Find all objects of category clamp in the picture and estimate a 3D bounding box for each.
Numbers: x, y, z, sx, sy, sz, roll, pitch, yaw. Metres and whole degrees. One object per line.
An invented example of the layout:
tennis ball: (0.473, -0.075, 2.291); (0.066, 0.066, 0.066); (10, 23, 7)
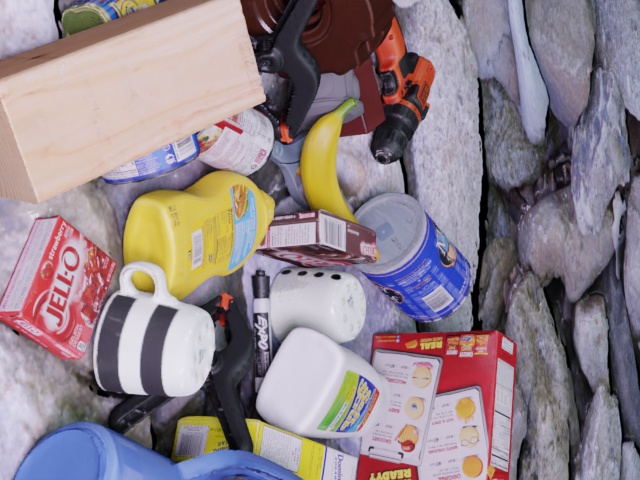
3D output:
clamp: (-0.043, -0.182, 1.008); (0.036, 0.165, 0.210); (-88, 161, -45)
clamp: (-0.093, 0.119, 0.920); (0.039, 0.120, 0.171); (110, 5, -48)

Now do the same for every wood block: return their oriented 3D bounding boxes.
wood block: (-0.154, -0.110, 0.794); (0.205, 0.091, 0.090); (-29, 115, -33)

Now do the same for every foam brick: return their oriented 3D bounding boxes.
foam brick: (0.033, -0.160, 1.202); (0.051, 0.053, 0.078); (-43, 123, -52)

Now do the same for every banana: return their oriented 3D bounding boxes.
banana: (0.018, -0.052, 1.124); (0.037, 0.069, 0.198); (-86, 168, -57)

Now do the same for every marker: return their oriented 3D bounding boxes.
marker: (-0.057, 0.090, 1.058); (0.020, 0.020, 0.121); (4, 83, -58)

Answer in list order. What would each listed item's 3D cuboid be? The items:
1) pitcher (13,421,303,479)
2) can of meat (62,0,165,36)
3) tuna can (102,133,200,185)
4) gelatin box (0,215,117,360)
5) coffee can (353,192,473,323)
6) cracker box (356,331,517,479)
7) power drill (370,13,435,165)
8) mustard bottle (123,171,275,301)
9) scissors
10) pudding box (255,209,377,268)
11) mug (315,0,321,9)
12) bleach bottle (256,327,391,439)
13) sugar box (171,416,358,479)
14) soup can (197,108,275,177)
pitcher: (-0.117, 0.229, 0.834); (0.242, 0.145, 0.149); (44, 53, -43)
can of meat: (-0.159, -0.168, 0.891); (0.083, 0.058, 0.102); (-53, 129, -44)
tuna can: (-0.143, -0.076, 0.877); (0.086, 0.086, 0.034); (-43, 124, -51)
gelatin box: (-0.201, 0.037, 0.822); (0.073, 0.030, 0.089); (47, 48, -45)
coffee can: (0.105, 0.022, 1.247); (0.140, 0.103, 0.102); (43, 51, -48)
cracker box: (0.133, 0.214, 1.212); (0.072, 0.164, 0.213); (30, 61, -51)
power drill: (0.074, -0.207, 1.272); (0.187, 0.057, 0.184); (63, 35, -37)
mustard bottle: (-0.097, -0.012, 0.965); (0.191, 0.058, 0.096); (-27, 123, -56)
scissors: (-0.038, -0.106, 1.110); (0.201, 0.016, 0.096); (49, 53, -44)
pudding box: (-0.007, 0.001, 1.082); (0.113, 0.090, 0.039); (22, 66, -54)
mug: (0.005, -0.269, 1.142); (0.117, 0.082, 0.093); (-48, 125, -49)
bleach bottle: (0.024, 0.155, 1.104); (0.102, 0.068, 0.250); (-62, 156, 1)
sugar box: (-0.047, 0.204, 0.989); (0.176, 0.093, 0.048); (36, 57, -50)
soup can: (-0.095, -0.102, 0.973); (0.102, 0.069, 0.068); (24, 66, -55)
